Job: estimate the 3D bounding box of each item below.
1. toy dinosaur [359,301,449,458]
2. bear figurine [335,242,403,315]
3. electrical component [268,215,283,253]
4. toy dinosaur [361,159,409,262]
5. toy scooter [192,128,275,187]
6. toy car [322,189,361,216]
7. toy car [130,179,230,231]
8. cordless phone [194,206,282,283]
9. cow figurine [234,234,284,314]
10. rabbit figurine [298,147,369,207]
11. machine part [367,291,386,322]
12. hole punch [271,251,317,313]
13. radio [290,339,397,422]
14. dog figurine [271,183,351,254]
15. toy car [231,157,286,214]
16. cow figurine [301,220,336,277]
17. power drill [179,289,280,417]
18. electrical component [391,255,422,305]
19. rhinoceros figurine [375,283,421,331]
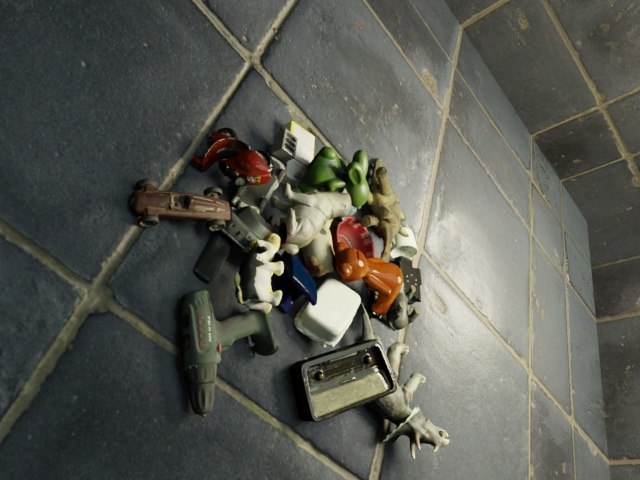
[{"bbox_3d":[0.160,0.361,1.348,0.404,0.131,0.192,54,39,-7],"label":"toy dinosaur"},{"bbox_3d":[0.106,0.093,1.341,0.196,0.132,0.120,15,39,-26],"label":"bear figurine"},{"bbox_3d":[-0.111,-0.009,1.275,0.063,0.021,0.094,39,48,-31],"label":"electrical component"},{"bbox_3d":[0.183,-0.113,1.590,0.198,0.105,0.471,52,31,-45],"label":"toy dinosaur"},{"bbox_3d":[-0.199,-0.173,1.184,0.184,0.075,0.135,39,48,19],"label":"toy scooter"},{"bbox_3d":[0.059,-0.117,1.477,0.162,0.109,0.102,-82,158,-48],"label":"toy car"},{"bbox_3d":[-0.270,-0.069,1.063,0.202,0.053,0.089,4,65,-30],"label":"toy car"},{"bbox_3d":[-0.177,0.031,1.149,0.146,0.089,0.184,44,55,-27],"label":"cordless phone"},{"bbox_3d":[-0.128,0.057,1.088,0.098,0.068,0.167,18,57,-29],"label":"cow figurine"},{"bbox_3d":[0.059,-0.159,1.347,0.170,0.159,0.121,33,42,-10],"label":"rabbit figurine"},{"bbox_3d":[0.181,0.202,1.505,0.138,0.039,0.084,37,39,-30],"label":"machine part"},{"bbox_3d":[-0.059,0.090,1.226,0.142,0.092,0.116,50,38,-32],"label":"hole punch"},{"bbox_3d":[0.052,0.311,1.213,0.229,0.073,0.131,-11,80,-31],"label":"radio"},{"bbox_3d":[-0.006,-0.044,1.246,0.190,0.121,0.172,5,78,-25],"label":"dog figurine"},{"bbox_3d":[-0.142,-0.127,1.261,0.073,0.056,0.202,31,47,-6],"label":"toy car"},{"bbox_3d":[-0.003,-0.004,1.350,0.127,0.085,0.195,-3,78,-51],"label":"cow figurine"},{"bbox_3d":[-0.182,0.208,1.052,0.207,0.086,0.232,-4,73,-42],"label":"power drill"},{"bbox_3d":[0.252,0.117,1.612,0.114,0.058,0.134,22,57,-45],"label":"electrical component"},{"bbox_3d":[0.197,0.157,1.430,0.073,0.112,0.190,18,35,-24],"label":"rhinoceros figurine"}]
